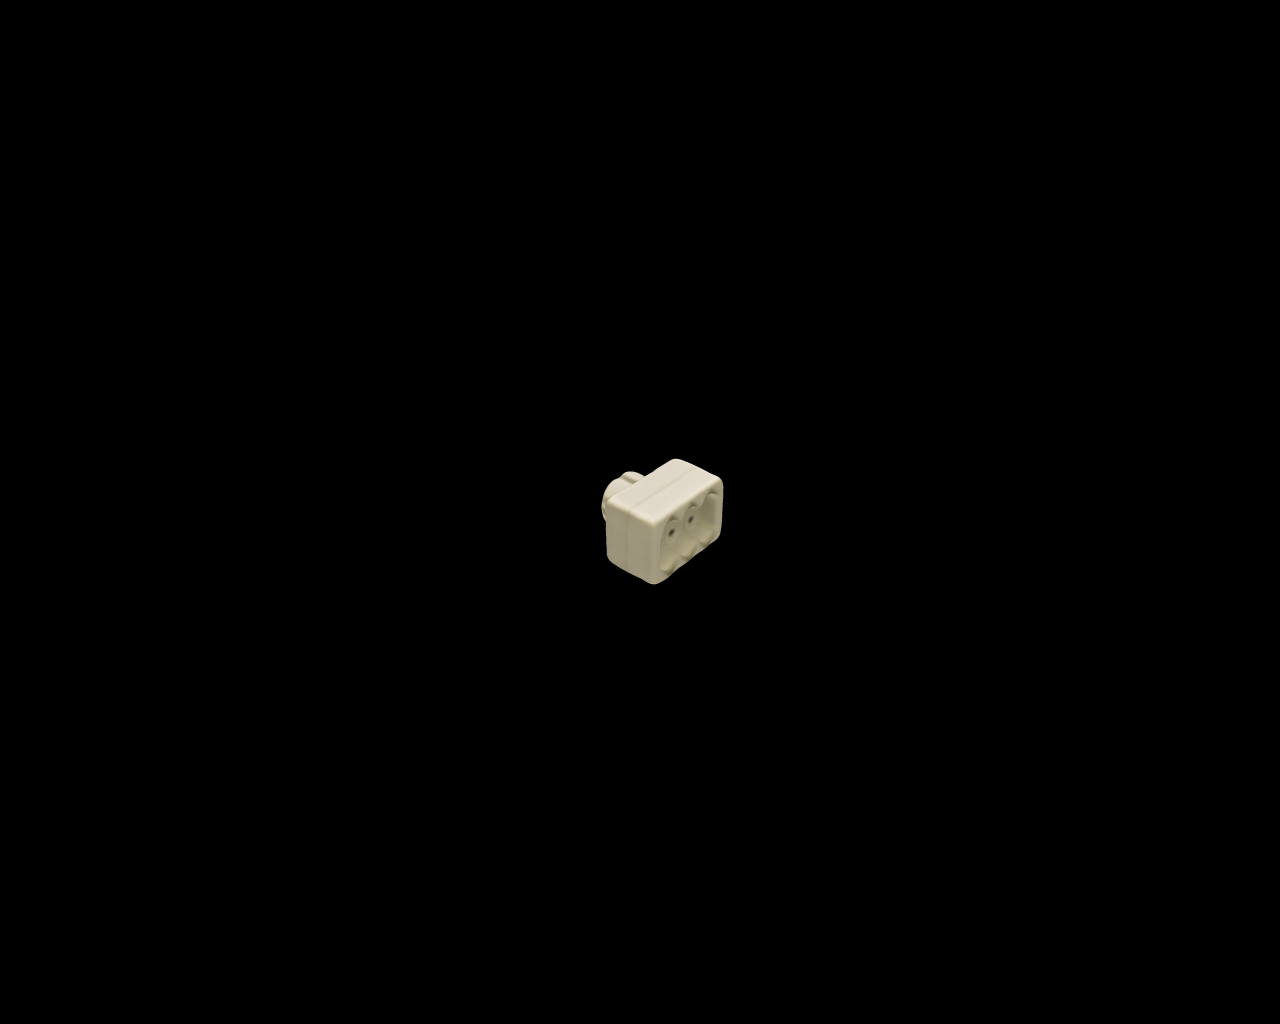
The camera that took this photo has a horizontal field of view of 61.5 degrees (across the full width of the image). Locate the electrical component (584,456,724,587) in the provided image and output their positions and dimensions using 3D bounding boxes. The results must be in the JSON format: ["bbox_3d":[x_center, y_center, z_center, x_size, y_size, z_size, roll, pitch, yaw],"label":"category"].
[{"bbox_3d":[0.001,-0.003,0.650,0.077,0.047,0.066,27,44,33],"label":"electrical component"}]
